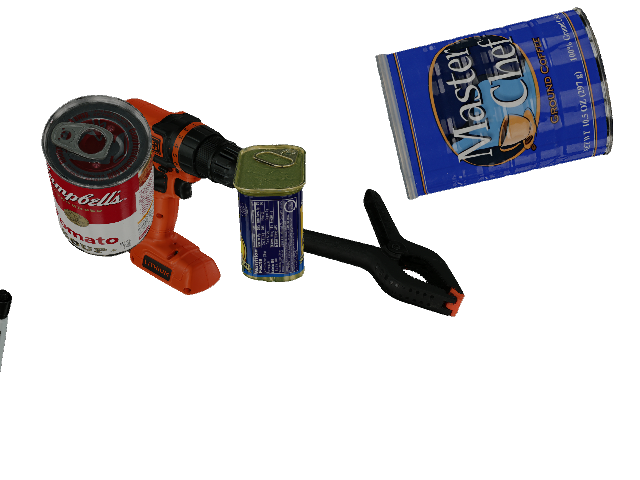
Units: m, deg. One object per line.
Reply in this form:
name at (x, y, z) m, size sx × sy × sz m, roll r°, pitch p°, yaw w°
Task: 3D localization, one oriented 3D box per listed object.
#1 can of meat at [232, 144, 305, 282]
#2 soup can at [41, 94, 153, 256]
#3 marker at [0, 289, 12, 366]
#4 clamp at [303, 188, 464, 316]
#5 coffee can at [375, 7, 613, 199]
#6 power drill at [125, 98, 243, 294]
can of meat at (-0.040, -0.023, 0.888) m, size 0.057 × 0.084 × 0.102 m, roll -1°, pitch 25°, yaw 0°
soup can at (-0.145, -0.041, 0.709) m, size 0.068 × 0.068 × 0.102 m, roll 0°, pitch -26°, yaw -8°
marker at (-0.318, 0.097, 1.044) m, size 0.020 × 0.121 × 0.020 m, roll 14°, pitch 33°, yaw -9°
clamp at (0.073, 0.022, 1.249) m, size 0.164 × 0.036 × 0.210 m, roll -22°, pitch 51°, yaw -39°
coffee can at (0.117, -0.093, 0.733) m, size 0.140 × 0.103 × 0.102 m, roll -13°, pitch -1°, yaw 6°
power drill at (-0.141, -0.041, 1.110) m, size 0.185 × 0.188 × 0.057 m, roll 28°, pitch 37°, yaw 34°
